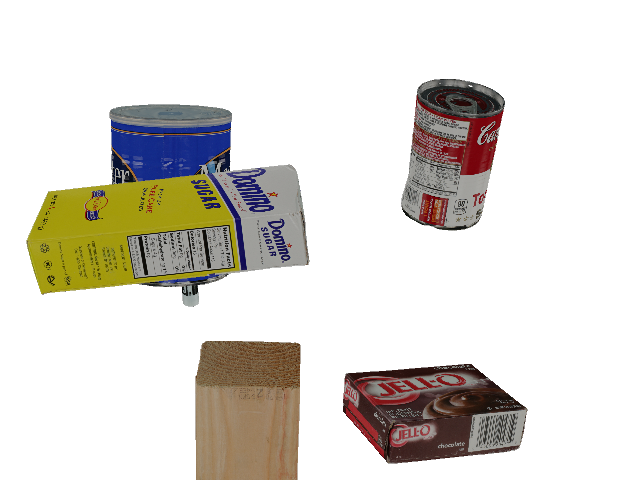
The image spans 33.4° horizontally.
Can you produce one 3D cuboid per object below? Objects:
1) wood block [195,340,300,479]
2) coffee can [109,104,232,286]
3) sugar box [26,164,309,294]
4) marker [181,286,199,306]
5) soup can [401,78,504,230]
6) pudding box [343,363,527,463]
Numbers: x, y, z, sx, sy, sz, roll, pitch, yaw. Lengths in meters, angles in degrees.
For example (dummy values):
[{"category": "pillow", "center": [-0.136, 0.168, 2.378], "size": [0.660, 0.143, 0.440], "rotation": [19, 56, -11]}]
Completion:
[{"category": "wood block", "center": [-0.065, 0.202, 0.955], "size": [0.090, 0.206, 0.091], "rotation": [2, 20, -2]}, {"category": "coffee can", "center": [-0.128, -0.041, 0.915], "size": [0.103, 0.140, 0.103], "rotation": [2, 13, -1]}, {"category": "sugar box", "center": [-0.099, -0.010, 0.715], "size": [0.176, 0.048, 0.093], "rotation": [-9, 25, -1]}, {"category": "marker", "center": [-0.149, 0.020, 1.195], "size": [0.020, 0.121, 0.020], "rotation": [-1, 32, 0]}, {"category": "soup can", "center": [0.103, -0.067, 0.843], "size": [0.068, 0.102, 0.068], "rotation": [5, 30, -3]}, {"category": "pudding box", "center": [0.084, 0.128, 0.805], "size": [0.113, 0.039, 0.090], "rotation": [0, 17, -21]}]
